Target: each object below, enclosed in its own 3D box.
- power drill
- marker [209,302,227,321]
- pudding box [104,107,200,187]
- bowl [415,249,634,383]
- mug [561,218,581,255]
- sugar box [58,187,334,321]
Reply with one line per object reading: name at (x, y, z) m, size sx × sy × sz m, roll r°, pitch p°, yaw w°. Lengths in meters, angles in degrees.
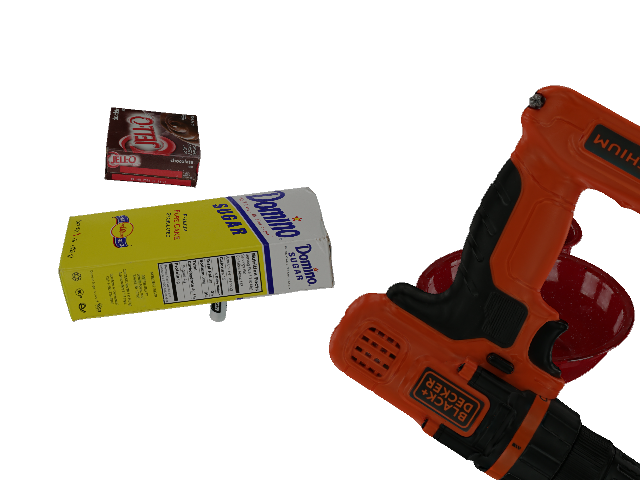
power drill at (0.121, 0.033, 0.529) m, size 0.184 × 0.188 × 0.057 m, roll 32°, pitch 9°, yaw 5°
marker at (-0.112, 0.043, 1.207) m, size 0.020 × 0.121 × 0.020 m, roll 6°, pitch 40°, yaw -5°
pudding box at (-0.168, -0.094, 1.065) m, size 0.090 × 0.039 × 0.113 m, roll 5°, pitch 25°, yaw -11°
bowl at (0.150, 0.065, 0.806) m, size 0.162 × 0.055 × 0.162 m, roll 1°, pitch 30°, yaw -1°
mug at (0.185, 0.010, 1.017) m, size 0.093 × 0.081 × 0.117 m, roll -6°, pitch 35°, yaw -26°
sugar box at (-0.084, 0.006, 0.729) m, size 0.176 × 0.048 × 0.093 m, roll -10°, pitch 26°, yaw -4°
